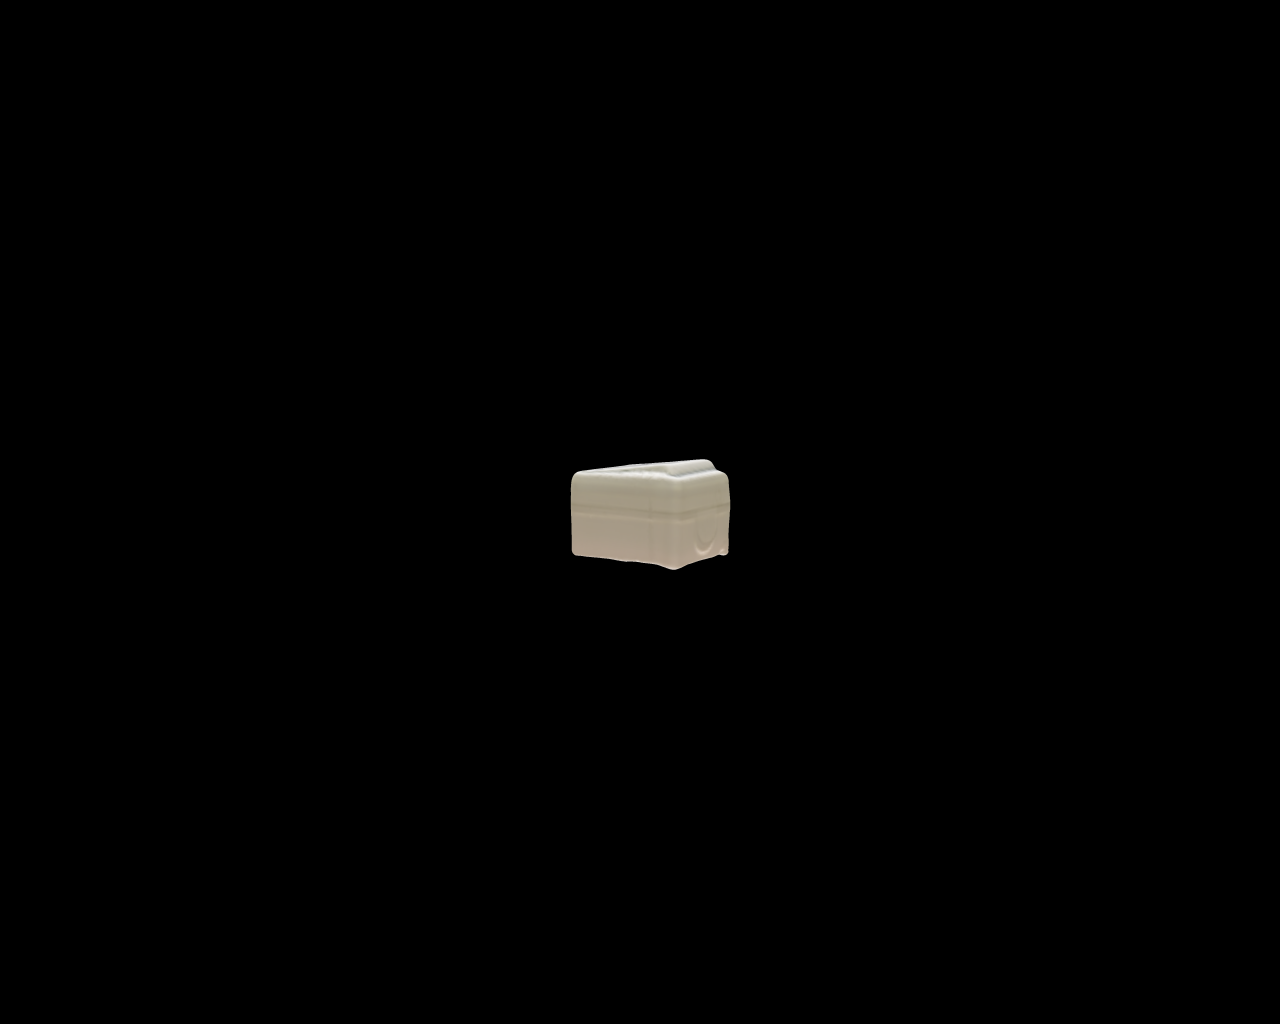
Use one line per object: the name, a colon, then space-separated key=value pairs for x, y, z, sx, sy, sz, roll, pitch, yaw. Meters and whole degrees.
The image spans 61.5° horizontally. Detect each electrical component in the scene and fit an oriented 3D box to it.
electrical component: x=0.001 y=-0.003 z=0.650 sx=0.096 sy=0.061 sz=0.062 roll=6 pitch=9 yaw=36
